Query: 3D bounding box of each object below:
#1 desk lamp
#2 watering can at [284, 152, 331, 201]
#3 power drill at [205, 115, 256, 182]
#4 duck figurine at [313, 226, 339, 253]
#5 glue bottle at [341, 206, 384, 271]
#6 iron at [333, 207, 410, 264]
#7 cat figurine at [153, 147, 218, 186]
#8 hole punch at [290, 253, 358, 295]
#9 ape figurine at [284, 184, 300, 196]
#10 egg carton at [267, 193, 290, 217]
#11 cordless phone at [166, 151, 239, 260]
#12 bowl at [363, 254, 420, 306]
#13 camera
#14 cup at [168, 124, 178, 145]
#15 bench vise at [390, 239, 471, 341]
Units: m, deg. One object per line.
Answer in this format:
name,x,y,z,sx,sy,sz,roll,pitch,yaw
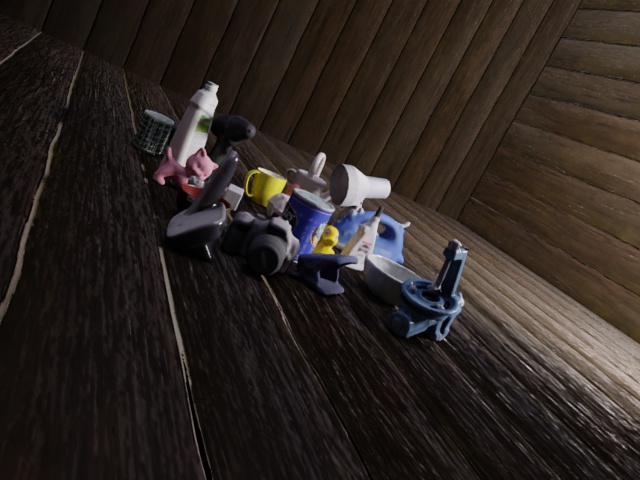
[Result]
desk lamp,0.106,-0.104,1.702,0.204,0.213,0.117,19,15,-32
watering can,-0.024,-0.176,1.765,0.173,0.194,0.101,25,13,-12
power drill,-0.249,-0.230,1.486,0.076,0.208,0.228,19,15,-33
duck figurine,0.013,0.005,1.373,0.078,0.086,0.104,24,13,-15
glue bottle,0.113,-0.008,1.430,0.078,0.173,0.037,16,17,-42
iron,0.134,-0.023,1.603,0.259,0.141,0.118,20,15,-30
cat figurine,-0.308,-0.171,1.338,0.128,0.117,0.067,23,13,-17
hole punch,0.009,0.052,1.169,0.100,0.091,0.109,33,14,24
ape figurine,-0.084,-0.119,1.651,0.078,0.092,0.076,15,18,-44
egg carton,-0.068,-0.068,1.532,0.151,0.069,0.107,21,14,-27
cordless phone,-0.197,-0.072,1.021,0.094,0.185,0.147,23,13,-19
bowl,0.164,0.103,1.321,0.167,0.074,0.167,26,13,-6
camera,-0.110,0.005,1.089,0.143,0.101,0.137,26,13,-5
cup,-0.388,-0.266,1.602,0.092,0.095,0.117,23,13,-18
bench vise,0.242,0.097,1.176,0.121,0.219,0.208,32,13,19
